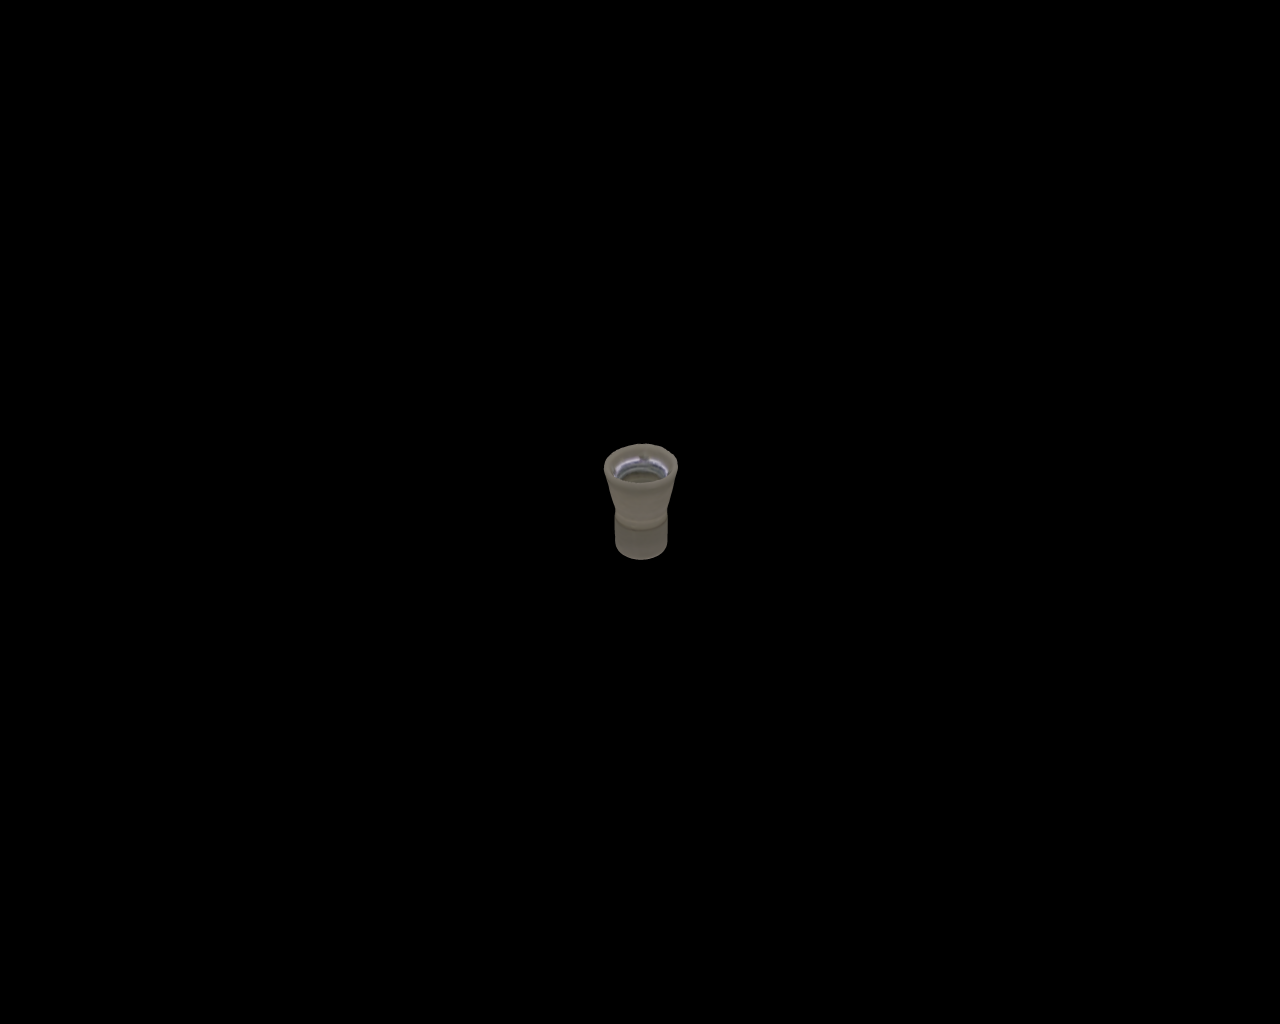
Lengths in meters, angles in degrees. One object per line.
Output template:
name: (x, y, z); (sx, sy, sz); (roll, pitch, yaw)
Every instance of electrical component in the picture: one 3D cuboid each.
electrical component: (0.001, -0.003, 0.650); (0.044, 0.065, 0.044); (0, 35, 0)
